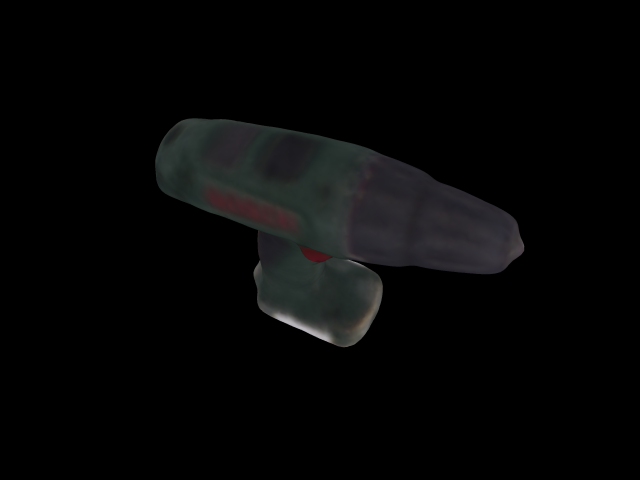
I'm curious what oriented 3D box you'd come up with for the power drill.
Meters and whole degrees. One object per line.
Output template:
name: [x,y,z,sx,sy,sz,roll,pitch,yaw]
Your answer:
power drill: [0.004,0.001,0.400,0.229,0.208,0.076,21,65,11]
